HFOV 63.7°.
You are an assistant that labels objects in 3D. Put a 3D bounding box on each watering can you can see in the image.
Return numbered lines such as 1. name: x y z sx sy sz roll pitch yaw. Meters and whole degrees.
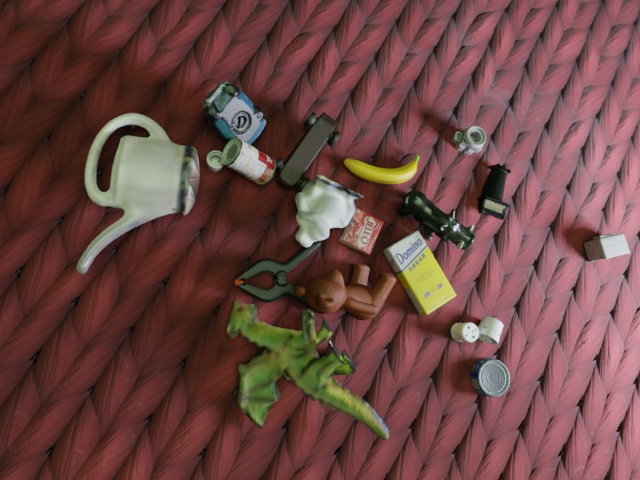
1. watering can: -0.367 -0.094 1.057 0.224 0.103 0.352 7 75 -13

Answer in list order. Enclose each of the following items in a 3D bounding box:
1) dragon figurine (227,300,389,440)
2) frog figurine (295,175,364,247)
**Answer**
1. dragon figurine: -0.054 0.292 1.074 0.243 0.122 0.412 -31 85 -1
2. frog figurine: 0.004 -0.058 1.151 0.136 0.124 0.158 23 99 -34
